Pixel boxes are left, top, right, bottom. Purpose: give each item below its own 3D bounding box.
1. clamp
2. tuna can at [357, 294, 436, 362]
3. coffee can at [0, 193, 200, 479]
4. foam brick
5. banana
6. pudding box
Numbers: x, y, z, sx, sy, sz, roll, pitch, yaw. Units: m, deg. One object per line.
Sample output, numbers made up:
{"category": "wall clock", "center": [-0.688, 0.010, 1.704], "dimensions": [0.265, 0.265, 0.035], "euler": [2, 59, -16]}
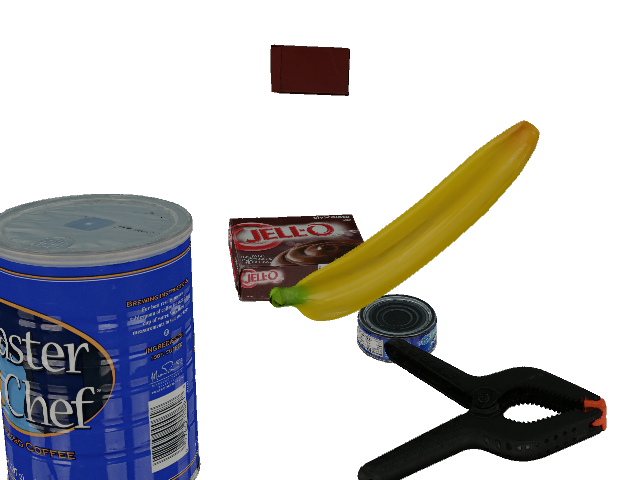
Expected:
{"category": "clamp", "center": [0.136, 0.155, 0.919], "dimensions": [0.210, 0.036, 0.164], "euler": [4, 42, 21]}
{"category": "tuna can", "center": [0.082, 0.093, 1.141], "dimensions": [0.086, 0.034, 0.086], "euler": [-1, 30, 0]}
{"category": "coffee can", "center": [-0.115, 0.056, 0.551], "dimensions": [0.103, 0.140, 0.103], "euler": [0, 18, 0]}
{"category": "foam brick", "center": [-0.012, -0.183, 1.148], "dimensions": [0.078, 0.051, 0.053], "euler": [0, 11, -13]}
{"category": "banana", "center": [0.058, -0.003, 0.675], "dimensions": [0.197, 0.037, 0.069], "euler": [-36, -12, -7]}
{"category": "pudding box", "center": [-0.019, 0.013, 0.906], "dimensions": [0.113, 0.039, 0.090], "euler": [0, 28, -11]}
